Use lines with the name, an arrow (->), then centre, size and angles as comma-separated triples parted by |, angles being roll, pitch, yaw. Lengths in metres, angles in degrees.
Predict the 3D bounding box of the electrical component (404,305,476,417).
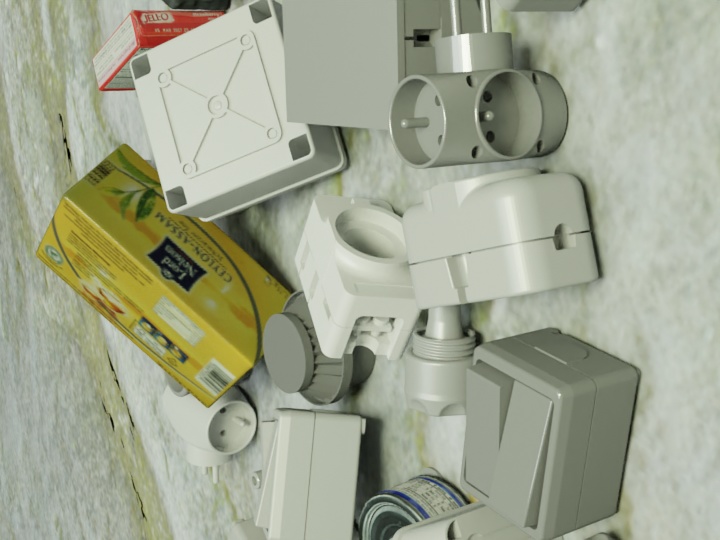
electrical component -> 0.046, 0.046, 0.590 | 0.043, 0.043, 0.062 | 16, 110, 53

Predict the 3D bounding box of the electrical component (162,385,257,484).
electrical component -> -0.118, 0.128, 0.847 | 0.077, 0.044, 0.079 | 20, 115, 52

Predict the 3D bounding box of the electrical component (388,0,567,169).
electrical component -> 0.056, -0.090, 0.512 | 0.044, 0.077, 0.079 | 4, 101, 55

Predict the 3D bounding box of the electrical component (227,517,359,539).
electrical component -> -0.050, 0.200, 0.720 | 0.061, 0.096, 0.061 | 52, 137, 33

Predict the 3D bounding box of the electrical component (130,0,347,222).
electrical component -> -0.077, -0.099, 0.679 | 0.109, 0.056, 0.108 | -20, 81, 20

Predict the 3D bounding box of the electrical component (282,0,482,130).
electrical component -> 0.011, -0.172, 0.572 | 0.105, 0.060, 0.186 | 15, 110, 53

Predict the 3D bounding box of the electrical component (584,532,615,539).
electrical component -> 0.120, 0.160, 0.518 | 0.061, 0.035, 0.035 | 63, 142, 20

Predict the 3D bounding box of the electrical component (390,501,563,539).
electrical component -> 0.070, 0.179, 0.558 | 0.057, 0.078, 0.113 | -32, 71, 51

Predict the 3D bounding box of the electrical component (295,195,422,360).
electrical component -> 0.000, 0.000, 0.620 | 0.089, 0.050, 0.055 | -110, 31, -46

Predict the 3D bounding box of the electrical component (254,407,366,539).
electrical component -> -0.034, 0.136, 0.677 | 0.062, 0.061, 0.096 | 146, 129, -80

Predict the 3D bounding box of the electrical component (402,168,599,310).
electrical component -> 0.067, -0.016, 0.535 | 0.095, 0.054, 0.059 | -12, 88, 56

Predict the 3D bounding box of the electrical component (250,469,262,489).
electrical component -> -0.045, 0.135, 0.726 | 0.035, 0.061, 0.035 | 19, 113, 52

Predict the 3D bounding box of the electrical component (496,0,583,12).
electrical component -> 0.074, -0.165, 0.491 | 0.055, 0.050, 0.089 | -48, 59, 49

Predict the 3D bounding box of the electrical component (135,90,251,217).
electrical component -> -0.113, -0.096, 0.772 | 0.078, 0.057, 0.113 | -25, 77, 55

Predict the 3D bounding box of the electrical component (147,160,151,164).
electrical component -> -0.163, -0.040, 0.873 | 0.099, 0.064, 0.099 | -17, 70, 56

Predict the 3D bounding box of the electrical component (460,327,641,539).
electrical component -> 0.087, 0.085, 0.524 | 0.062, 0.061, 0.096 | 28, 120, 49

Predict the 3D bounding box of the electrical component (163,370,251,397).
electrical component -> -0.117, 0.070, 0.820 | 0.045, 0.055, 0.045 | 19, 113, 52
